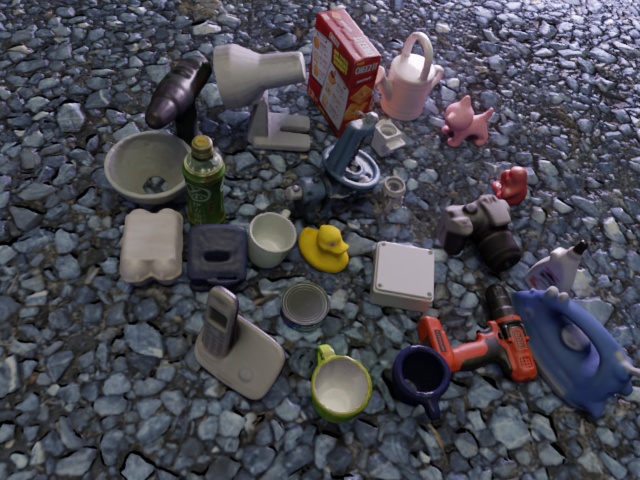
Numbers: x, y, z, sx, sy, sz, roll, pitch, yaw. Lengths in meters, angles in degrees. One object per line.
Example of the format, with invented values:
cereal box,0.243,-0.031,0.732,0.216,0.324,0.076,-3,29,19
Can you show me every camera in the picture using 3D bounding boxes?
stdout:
camera,0.319,-0.010,1.103,0.143,0.101,0.136,-12,59,-16

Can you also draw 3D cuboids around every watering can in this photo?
watering can,0.196,-0.363,1.263,0.173,0.194,0.100,-36,68,-27

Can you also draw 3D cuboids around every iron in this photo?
iron,0.431,0.163,0.981,0.119,0.141,0.257,-25,63,-23

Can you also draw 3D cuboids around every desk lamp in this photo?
desk lamp,-0.110,-0.291,1.154,0.203,0.213,0.118,2,56,-7

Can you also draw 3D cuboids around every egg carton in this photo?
egg carton,-0.295,0.011,1.010,0.107,0.069,0.150,-2,57,-10

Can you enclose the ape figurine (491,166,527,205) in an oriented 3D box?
ape figurine,0.402,-0.119,1.195,0.076,0.092,0.078,34,58,14

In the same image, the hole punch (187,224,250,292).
hole punch,-0.177,0.032,1.001,0.109,0.091,0.101,0,56,-9

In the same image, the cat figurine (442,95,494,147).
cat figurine,0.323,-0.266,1.265,0.128,0.118,0.067,-8,58,-14

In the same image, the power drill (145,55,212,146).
power drill,-0.265,-0.233,1.093,0.075,0.208,0.229,14,55,1

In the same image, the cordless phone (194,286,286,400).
cordless phone,-0.121,0.153,0.872,0.147,0.185,0.094,30,57,11

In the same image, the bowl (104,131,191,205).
bowl,-0.319,-0.124,1.093,0.167,0.075,0.167,4,56,-6

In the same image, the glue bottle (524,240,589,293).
glue bottle,0.437,0.050,1.038,0.037,0.173,0.078,-29,65,-25

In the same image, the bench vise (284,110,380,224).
bench vise,0.039,-0.129,1.065,0.121,0.220,0.208,37,59,16

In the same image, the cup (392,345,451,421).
cup,0.157,0.239,0.914,0.092,0.095,0.117,-8,58,-14

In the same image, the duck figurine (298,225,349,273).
duck figurine,0.010,0.004,1.053,0.104,0.086,0.078,35,58,15
